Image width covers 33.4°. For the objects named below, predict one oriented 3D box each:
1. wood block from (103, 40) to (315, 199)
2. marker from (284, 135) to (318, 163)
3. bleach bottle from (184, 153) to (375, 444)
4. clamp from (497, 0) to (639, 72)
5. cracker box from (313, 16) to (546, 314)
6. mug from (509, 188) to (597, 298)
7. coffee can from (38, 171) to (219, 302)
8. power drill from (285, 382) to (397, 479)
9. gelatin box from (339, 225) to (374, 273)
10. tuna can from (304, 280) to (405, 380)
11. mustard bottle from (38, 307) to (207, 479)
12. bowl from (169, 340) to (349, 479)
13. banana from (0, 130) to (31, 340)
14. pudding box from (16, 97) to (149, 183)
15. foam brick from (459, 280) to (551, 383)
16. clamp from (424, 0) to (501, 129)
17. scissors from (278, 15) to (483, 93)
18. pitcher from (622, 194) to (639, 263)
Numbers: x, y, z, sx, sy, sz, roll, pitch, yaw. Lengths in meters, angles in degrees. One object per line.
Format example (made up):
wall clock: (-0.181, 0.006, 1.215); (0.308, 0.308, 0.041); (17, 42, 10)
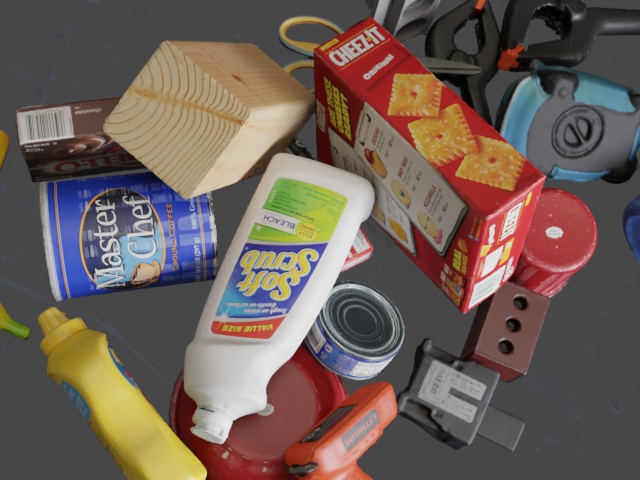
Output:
wood block: (-0.083, -0.107, 0.901); (0.091, 0.206, 0.090); (40, 107, 6)
marker: (-0.031, -0.096, 1.009); (0.020, 0.020, 0.121); (-35, 80, -17)
bleach bottle: (-0.040, 0.051, 0.888); (0.102, 0.068, 0.250); (18, 64, 6)
clamp: (0.243, -0.236, 1.071); (0.209, 0.036, 0.164); (-32, 77, -27)
cracker box: (0.086, -0.063, 0.913); (0.072, 0.164, 0.214); (-34, 65, -18)
mug: (0.195, -0.008, 0.979); (0.093, 0.081, 0.117); (-29, 79, -15)
coffee can: (-0.164, -0.007, 0.919); (0.140, 0.103, 0.103); (-7, 74, -10)
power drill: (0.072, 0.213, 0.876); (0.184, 0.057, 0.187); (-35, 93, -33)
gelatin box: (-0.006, 0.001, 0.976); (0.089, 0.030, 0.073); (-28, 77, -15)
tuna can: (0.030, 0.078, 0.936); (0.086, 0.034, 0.086); (15, 46, -17)
mustard bottle: (-0.171, 0.135, 0.876); (0.058, 0.096, 0.192); (-36, 80, -15)
bowl: (-0.048, 0.146, 0.911); (0.162, 0.055, 0.162); (2, 72, -7)
banana: (-0.300, -0.003, 0.937); (0.069, 0.037, 0.198); (-2, 73, -29)
pudding box: (-0.206, -0.089, 0.946); (0.113, 0.090, 0.039); (-6, 72, -9)
foam brick: (0.166, 0.082, 0.962); (0.053, 0.051, 0.078); (22, 70, -1)
clamp: (0.124, -0.165, 1.042); (0.120, 0.039, 0.171); (14, 70, -12)
scissors: (0.044, -0.157, 1.018); (0.202, 0.016, 0.096); (23, 79, 15)
pitcher: (0.412, -0.046, 1.006); (0.242, 0.145, 0.149); (-35, 68, -13)
